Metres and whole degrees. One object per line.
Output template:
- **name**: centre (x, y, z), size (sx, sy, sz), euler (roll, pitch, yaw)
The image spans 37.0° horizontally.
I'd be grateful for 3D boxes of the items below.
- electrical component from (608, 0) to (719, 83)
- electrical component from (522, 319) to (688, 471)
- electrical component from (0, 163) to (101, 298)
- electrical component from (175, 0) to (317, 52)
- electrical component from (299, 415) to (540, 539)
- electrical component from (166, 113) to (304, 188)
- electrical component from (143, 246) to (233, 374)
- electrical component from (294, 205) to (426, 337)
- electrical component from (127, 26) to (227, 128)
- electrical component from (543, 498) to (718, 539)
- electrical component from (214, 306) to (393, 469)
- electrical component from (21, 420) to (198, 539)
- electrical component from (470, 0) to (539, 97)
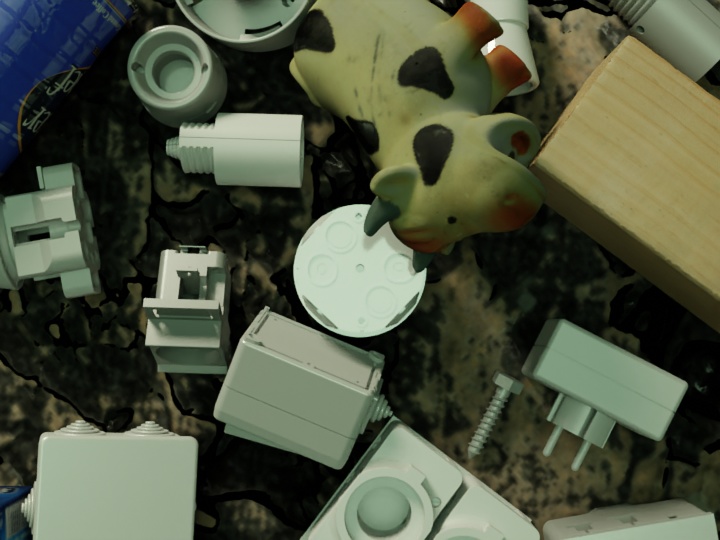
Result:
- **electrical component**: centre (0.184, -0.153, 0.648), size (0.081, 0.043, 0.043), euler (43, 88, 2)
- **electrical component**: centre (0.135, 0.081, 0.637), size (0.083, 0.047, 0.075), euler (27, 87, 1)
- **electrical component**: centre (-0.190, -0.020, 0.637), size (0.057, 0.058, 0.078), euler (-10, 88, -3)
- **electrical component**: centre (-0.065, -0.183, 0.651), size (0.099, 0.064, 0.099), euler (1, 99, 8)
- **electrical component**: centre (0.006, 0.193, 0.626), size (0.105, 0.060, 0.186), euler (37, 88, 1)
- **electrical component**: centre (-0.075, -0.072, 0.645), size (0.081, 0.043, 0.043), euler (2, 88, 0)
- **electrical component**: centre (-0.098, 0.024, 0.629), size (0.042, 0.081, 0.063), euler (3, 65, 0)
- **electrical component**: centre (0.000, 0.000, 0.638), size (0.080, 0.051, 0.080), euler (0, 88, 0)
- **electrical component**: centre (-0.110, -0.116, 0.645), size (0.055, 0.047, 0.055), euler (0, 88, 0)
- **electrical component**: centre (0.166, 0.217, 0.624), size (0.089, 0.061, 0.150), euler (-10, 88, 0)
- **electrical component**: centre (-0.029, 0.073, 0.626), size (0.096, 0.061, 0.061), euler (23, 106, 1)
- **electrical component**: centre (-0.144, 0.138, 0.623), size (0.100, 0.048, 0.099), euler (4, 87, -19)
- **electrical component**: centre (0.085, -0.142, 0.649), size (0.044, 0.044, 0.065), euler (-1, 83, 0)
